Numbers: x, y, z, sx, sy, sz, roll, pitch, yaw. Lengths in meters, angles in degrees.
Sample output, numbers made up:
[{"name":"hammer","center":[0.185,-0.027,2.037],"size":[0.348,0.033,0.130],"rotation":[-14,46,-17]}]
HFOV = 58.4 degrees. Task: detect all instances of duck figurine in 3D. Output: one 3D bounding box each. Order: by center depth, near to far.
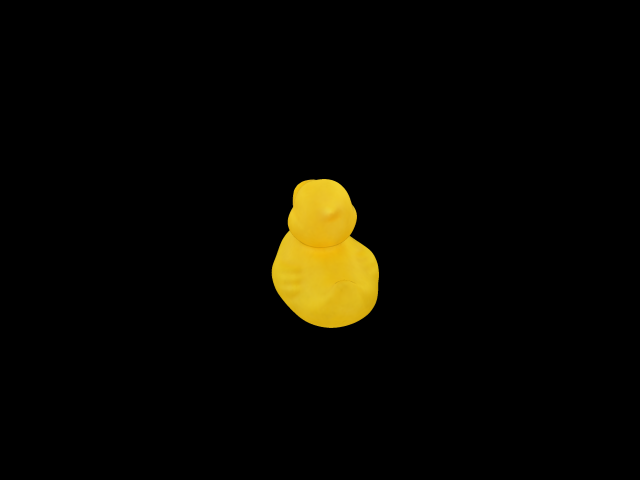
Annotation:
[{"name":"duck figurine","center":[0.004,0.001,0.400],"size":[0.077,0.086,0.104],"rotation":[-11,43,-12]}]
